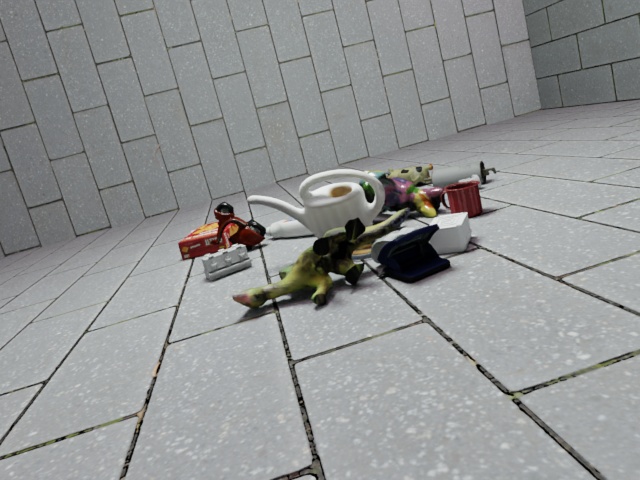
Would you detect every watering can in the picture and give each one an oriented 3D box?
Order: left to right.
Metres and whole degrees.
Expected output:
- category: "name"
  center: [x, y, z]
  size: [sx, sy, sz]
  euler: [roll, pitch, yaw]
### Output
- category: "watering can"
  center: [0.004, -0.066, 1.311]
  size: [0.346, 0.220, 0.106]
  euler: [-11, 30, 18]

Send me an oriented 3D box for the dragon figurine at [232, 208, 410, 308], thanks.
- category: "dragon figurine"
  center: [-0.002, 0.040, 1.112]
  size: [0.415, 0.121, 0.241]
  euler: [-29, 9, -34]
